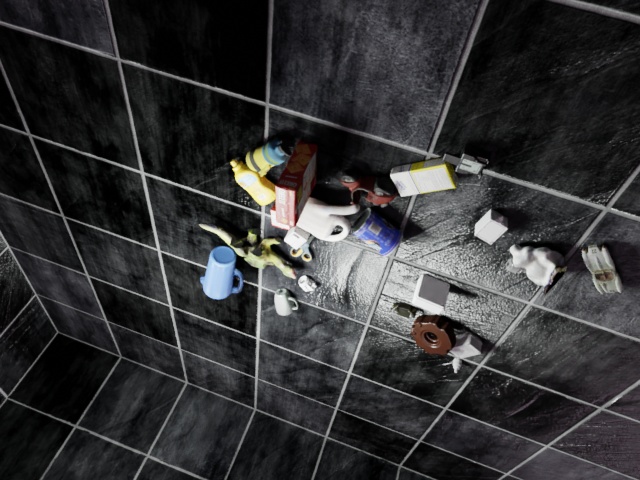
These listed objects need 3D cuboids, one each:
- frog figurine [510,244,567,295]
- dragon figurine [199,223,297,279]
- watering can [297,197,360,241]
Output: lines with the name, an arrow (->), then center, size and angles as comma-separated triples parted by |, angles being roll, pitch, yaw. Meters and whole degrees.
frog figurine -> 0.665, 0.068, 1.585 | 0.162, 0.123, 0.134 | 45, 164, 35
dragon figurine -> -0.276, 0.053, 2.047 | 0.411, 0.125, 0.237 | 21, 150, 10
watering can -> 0.005, -0.086, 1.707 | 0.224, 0.106, 0.342 | 25, 157, -2
